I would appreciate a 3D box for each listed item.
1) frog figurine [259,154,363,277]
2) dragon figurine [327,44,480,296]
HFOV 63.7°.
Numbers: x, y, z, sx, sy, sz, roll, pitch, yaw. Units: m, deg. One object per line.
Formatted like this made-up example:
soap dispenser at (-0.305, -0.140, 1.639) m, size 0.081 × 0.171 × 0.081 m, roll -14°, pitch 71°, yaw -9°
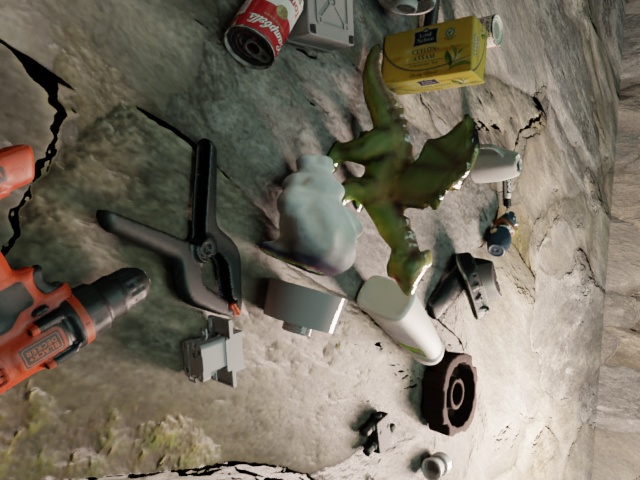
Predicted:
frog figurine at (0.002, -0.035, 0.702) m, size 0.136 × 0.123 × 0.160 m, roll 24°, pitch 83°, yaw -27°
dragon figurine at (0.129, -0.126, 0.766) m, size 0.121 × 0.243 × 0.413 m, roll 15°, pitch 81°, yaw -45°
